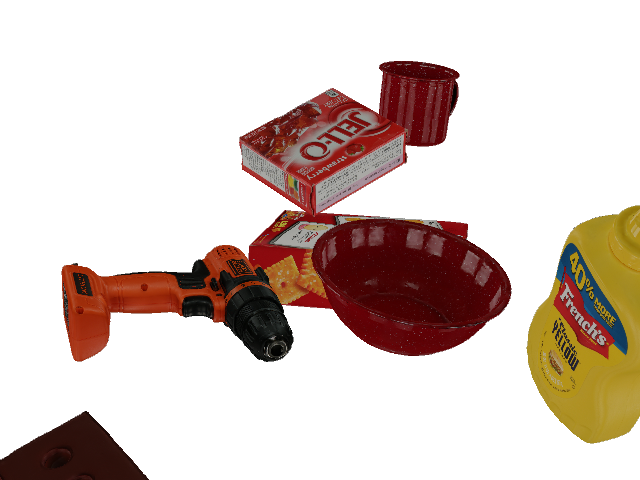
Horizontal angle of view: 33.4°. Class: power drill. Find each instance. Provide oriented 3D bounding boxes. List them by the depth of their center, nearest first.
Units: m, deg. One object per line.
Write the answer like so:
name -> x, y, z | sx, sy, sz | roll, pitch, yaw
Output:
power drill -> -0.130, 0.062, 0.949 | 0.187, 0.057, 0.185 | -3, 22, -19

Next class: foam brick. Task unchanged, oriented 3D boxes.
foam brick -> -0.108, 0.130, 0.497 | 0.052, 0.051, 0.078 | -28, 42, -28

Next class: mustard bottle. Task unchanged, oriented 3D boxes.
mustard bottle -> 0.180, 0.041, 0.656 | 0.058, 0.096, 0.192 | -12, -36, -13

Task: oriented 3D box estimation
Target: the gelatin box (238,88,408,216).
gelatin box -> 0.003, -0.061, 0.709 | 0.089, 0.030, 0.073 | -32, 49, -29

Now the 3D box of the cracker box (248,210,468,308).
cracker box -> 0.045, 0.024, 1.136 | 0.214, 0.072, 0.164 | 5, 15, 10

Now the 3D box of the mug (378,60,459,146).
mug -> 0.119, -0.161, 1.248 | 0.093, 0.081, 0.117 | 24, 28, 39

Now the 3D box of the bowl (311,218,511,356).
bowl -> 0.069, 0.045, 0.859 | 0.162, 0.055, 0.162 | 8, 29, -4
